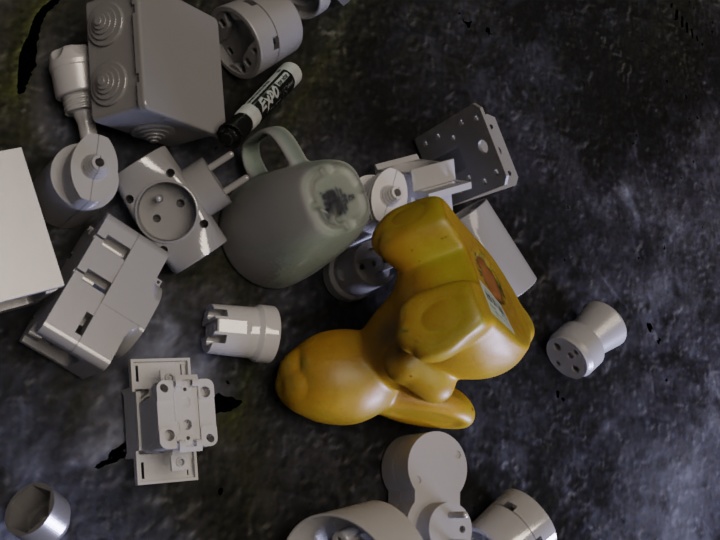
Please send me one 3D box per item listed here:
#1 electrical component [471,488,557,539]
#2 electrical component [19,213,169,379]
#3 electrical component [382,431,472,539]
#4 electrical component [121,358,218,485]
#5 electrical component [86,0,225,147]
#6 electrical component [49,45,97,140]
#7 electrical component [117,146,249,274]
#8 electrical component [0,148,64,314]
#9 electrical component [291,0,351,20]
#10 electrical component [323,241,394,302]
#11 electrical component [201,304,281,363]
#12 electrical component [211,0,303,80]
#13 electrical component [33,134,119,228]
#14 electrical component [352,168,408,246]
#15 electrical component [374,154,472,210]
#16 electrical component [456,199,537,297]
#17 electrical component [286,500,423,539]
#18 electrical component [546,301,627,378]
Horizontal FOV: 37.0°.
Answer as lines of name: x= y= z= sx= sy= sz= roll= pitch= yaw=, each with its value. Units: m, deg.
electrical component: x=0.112 y=0.201 z=0.810 sx=0.047 sy=0.055 sz=0.055 roll=-32 pitch=96 yaw=-29
electrical component: x=-0.165 y=0.019 z=0.687 sx=0.056 sy=0.050 sz=0.089 roll=35 pitch=61 yaw=-21
electrical component: x=0.054 y=0.184 z=0.767 sx=0.052 sy=0.074 sz=0.138 roll=10 pitch=74 yaw=-29
electrical component: x=-0.121 y=0.095 z=0.689 sx=0.042 sy=0.064 sz=0.081 roll=1 pitch=77 yaw=-33
electrical component: x=-0.138 y=-0.135 z=0.724 sx=0.100 sy=0.048 sz=0.099 roll=13 pitch=69 yaw=-61
electrical component: x=-0.186 y=-0.117 z=0.718 sx=0.035 sy=0.035 sz=0.061 roll=-9 pitch=85 yaw=-32
electrical component: x=-0.114 y=-0.050 z=0.729 sx=0.079 sy=0.044 sz=0.077 roll=-33 pitch=97 yaw=-1
electrical component: x=-0.265 y=-0.008 z=0.629 sx=0.150 sy=0.062 sz=0.089 roll=-17 pitch=87 yaw=-33
electrical component: x=-0.039 y=-0.229 z=0.820 sx=0.078 sy=0.058 sz=0.057 roll=42 pitch=58 yaw=-16
electrical component: x=0.000 y=0.000 z=0.794 sx=0.040 sy=0.046 sz=0.040 roll=8 pitch=74 yaw=-28
electrical component: x=-0.082 y=0.042 z=0.740 sx=0.046 sy=0.040 sz=0.040 roll=7 pitch=75 yaw=-23
electrical component: x=-0.075 y=-0.174 z=0.787 sx=0.047 sy=0.055 sz=0.055 roll=-36 pitch=98 yaw=-36
electrical component: x=-0.177 y=-0.057 z=0.681 sx=0.043 sy=0.081 sz=0.043 roll=8 pitch=75 yaw=-29
electrical component: x=0.006 y=-0.046 z=0.789 sx=0.043 sy=0.081 sz=0.043 roll=8 pitch=75 yaw=-29
electrical component: x=0.044 y=-0.052 z=0.821 sx=0.042 sy=0.081 sz=0.063 roll=-16 pitch=109 yaw=-32
electrical component: x=0.091 y=-0.004 z=0.852 sx=0.079 sy=0.043 sz=0.077 roll=-38 pitch=99 yaw=-32
electrical component: x=0.001 y=0.205 z=0.719 sx=0.064 sy=0.099 sz=0.099 roll=-12 pitch=85 yaw=-39
electrical component: x=0.188 y=0.058 z=0.894 sx=0.055 sy=0.045 sz=0.045 roll=-36 pitch=98 yaw=-32
